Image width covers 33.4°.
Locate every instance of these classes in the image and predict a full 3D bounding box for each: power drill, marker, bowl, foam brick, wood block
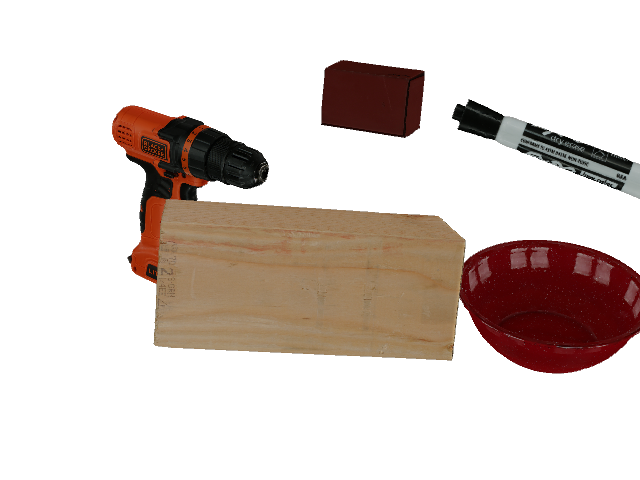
[{"bbox_3d":[-0.134,-0.035,1.099,0.185,0.188,0.057,22,33,28],"label":"power drill"},{"bbox_3d":[0.134,-0.054,0.619,0.121,0.020,0.020,22,3,8],"label":"marker"},{"bbox_3d":[0.192,0.062,0.892,0.162,0.055,0.162,1,31,-1],"label":"bowl"},{"bbox_3d":[0.045,-0.123,0.923,0.078,0.051,0.053,11,20,18],"label":"foam brick"},{"bbox_3d":[-0.012,0.027,0.763,0.206,0.090,0.091,3,11,-7],"label":"wood block"}]
